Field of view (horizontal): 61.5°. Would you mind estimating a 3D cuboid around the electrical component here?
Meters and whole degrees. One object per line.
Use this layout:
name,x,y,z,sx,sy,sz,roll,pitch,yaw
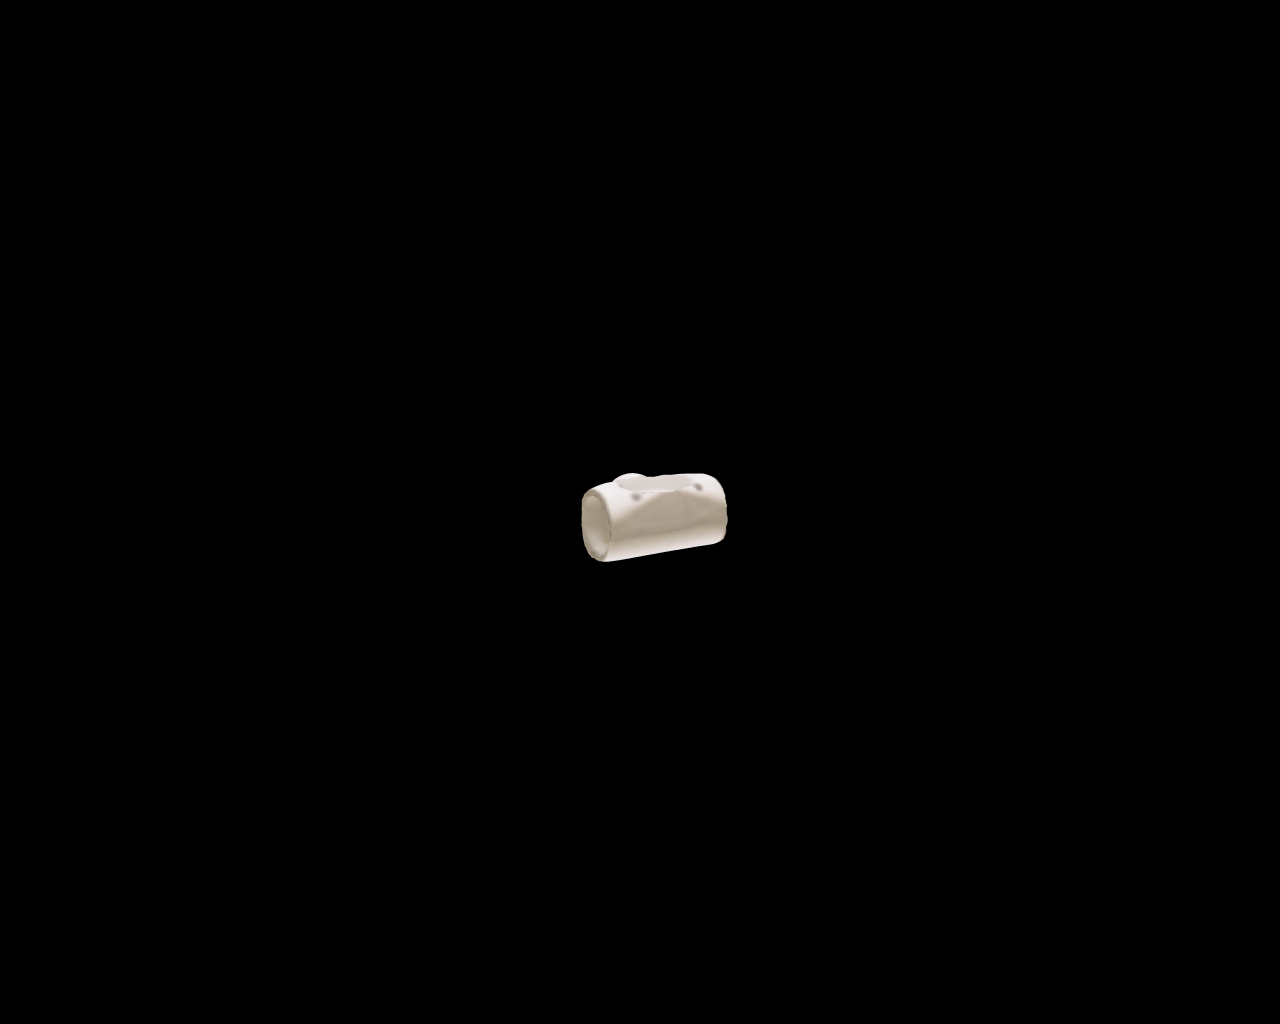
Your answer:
electrical component,0.001,-0.003,0.650,0.077,0.044,0.079,-8,20,-24
